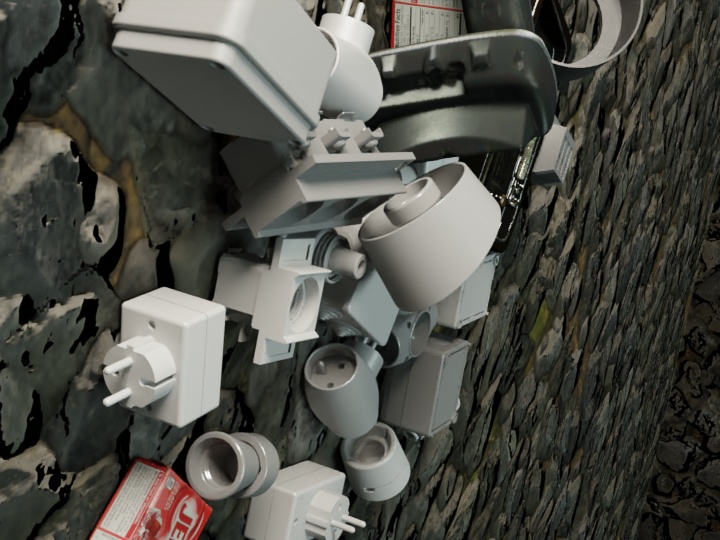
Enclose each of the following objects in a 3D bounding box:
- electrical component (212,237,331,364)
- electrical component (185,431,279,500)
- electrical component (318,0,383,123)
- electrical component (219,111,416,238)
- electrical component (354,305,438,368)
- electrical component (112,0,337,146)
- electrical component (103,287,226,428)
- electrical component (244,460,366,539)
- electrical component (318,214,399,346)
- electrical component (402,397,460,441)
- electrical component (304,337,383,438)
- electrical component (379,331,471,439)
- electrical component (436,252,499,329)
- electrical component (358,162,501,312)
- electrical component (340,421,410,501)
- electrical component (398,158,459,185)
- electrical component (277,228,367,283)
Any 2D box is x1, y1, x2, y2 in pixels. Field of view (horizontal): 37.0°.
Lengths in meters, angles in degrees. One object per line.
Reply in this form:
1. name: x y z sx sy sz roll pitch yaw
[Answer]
1. electrical component: -0.059 0.016 0.691 0.042 0.064 0.081 -5 108 -65
2. electrical component: -0.085 0.132 0.725 0.055 0.045 0.045 21 84 -65
3. electrical component: -0.014 -0.145 0.720 0.077 0.044 0.079 24 82 -65
4. electrical component: -0.030 -0.063 0.688 0.121 0.079 0.063 -12 71 -58
5. electrical component: 0.033 0.033 0.918 0.077 0.044 0.079 -36 135 -54
6. electrical component: -0.070 -0.117 0.578 0.113 0.078 0.057 40 65 -63
7. electrical component: -0.119 0.054 0.609 0.077 0.047 0.065 -26 127 -58
8. electrical component: -0.033 0.186 0.827 0.083 0.076 0.047 -1 104 -64
9. electrical component: 0.000 0.000 0.825 0.099 0.048 0.099 -69 154 -14
10. electrical component: 0.064 0.137 1.044 0.062 0.048 0.048 -51 147 -29
11. electrical component: -0.006 0.083 0.864 0.079 0.043 0.077 -60 151 -29
12. electrical component: 0.055 0.107 0.986 0.062 0.061 0.096 -15 117 -62
13. electrical component: 0.084 0.011 0.993 0.096 0.061 0.061 -15 117 -62
14. electrical component: 0.049 -0.027 0.746 0.064 0.099 0.099 54 46 -17
15. electrical component: 0.012 0.165 0.938 0.055 0.055 0.047 -58 146 -33
16. electrical component: 0.034 -0.067 0.858 0.077 0.047 0.065 1 98 -43
17. electrical component: -0.026 -0.010 0.748 0.048 0.062 0.048 -41 140 -48
